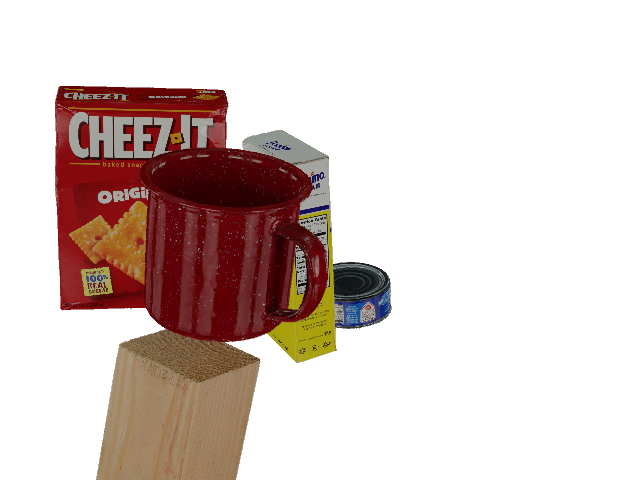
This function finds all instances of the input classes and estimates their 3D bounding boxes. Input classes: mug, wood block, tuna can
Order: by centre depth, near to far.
[{"bbox_3d":[-0.045,0.006,0.579,0.117,0.081,0.093,21,27,30],"label":"mug"},{"bbox_3d":[-0.130,0.190,0.922,0.090,0.206,0.090,21,18,27],"label":"wood block"},{"bbox_3d":[0.030,0.055,1.091,0.086,0.034,0.086,-2,25,1],"label":"tuna can"}]

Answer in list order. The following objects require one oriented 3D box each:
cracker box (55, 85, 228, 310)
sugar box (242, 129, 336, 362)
[{"bbox_3d":[-0.176,-0.040,1.054,0.164,0.214,0.072,0,21,-10],"label":"cracker box"},{"bbox_3d":[-0.027,0.004,0.900,0.048,0.176,0.093,-16,25,-22],"label":"sugar box"}]
